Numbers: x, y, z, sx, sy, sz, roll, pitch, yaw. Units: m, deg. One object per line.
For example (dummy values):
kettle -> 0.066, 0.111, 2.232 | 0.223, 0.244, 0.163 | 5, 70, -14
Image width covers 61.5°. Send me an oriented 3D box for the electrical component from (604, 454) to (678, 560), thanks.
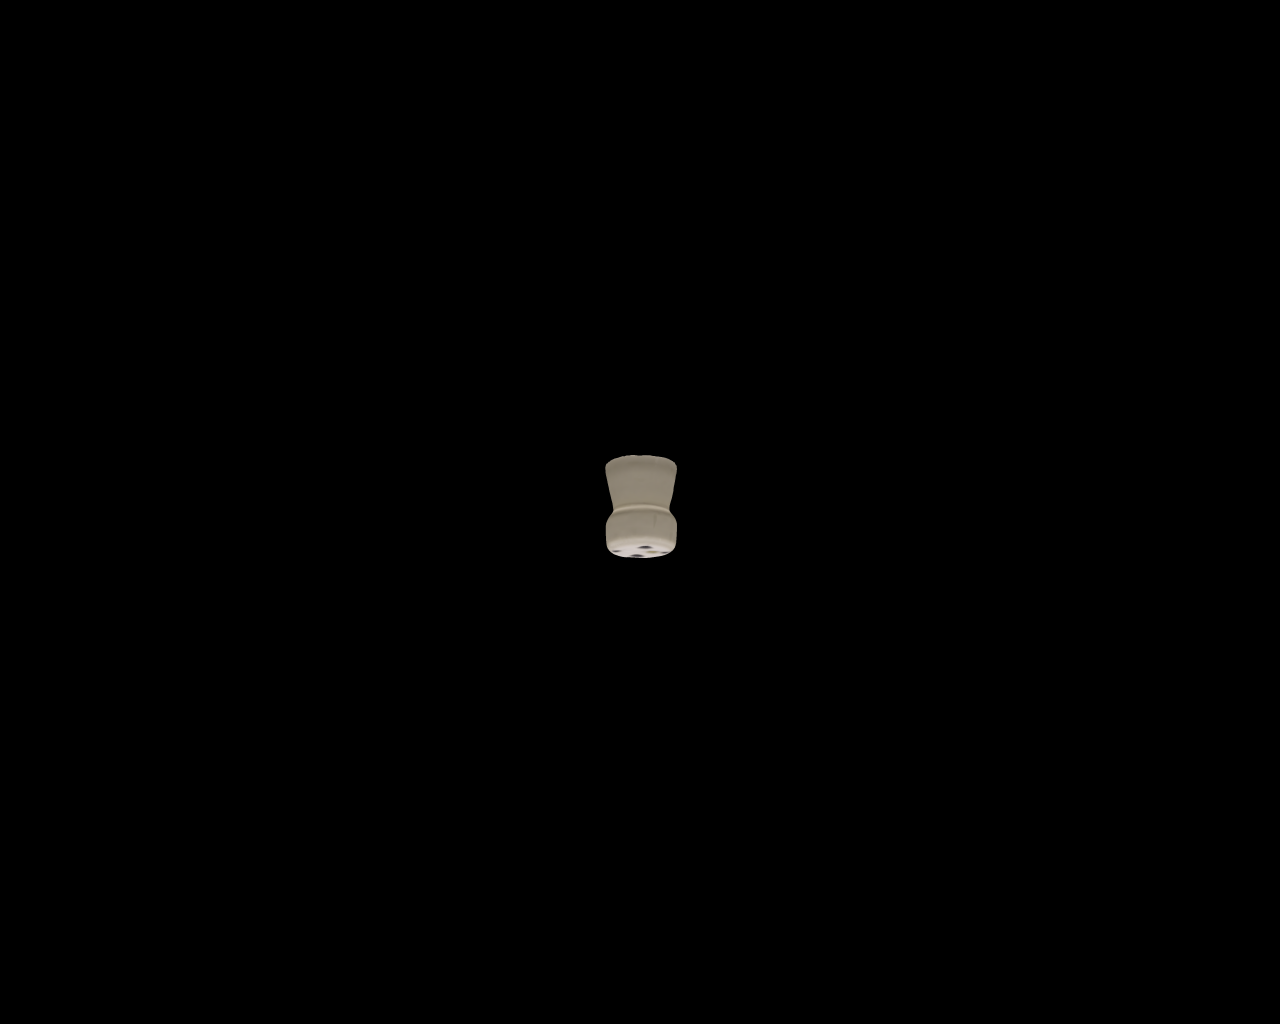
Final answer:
electrical component -> 0.001, -0.003, 0.650 | 0.045, 0.055, 0.045 | 0, -16, 0
